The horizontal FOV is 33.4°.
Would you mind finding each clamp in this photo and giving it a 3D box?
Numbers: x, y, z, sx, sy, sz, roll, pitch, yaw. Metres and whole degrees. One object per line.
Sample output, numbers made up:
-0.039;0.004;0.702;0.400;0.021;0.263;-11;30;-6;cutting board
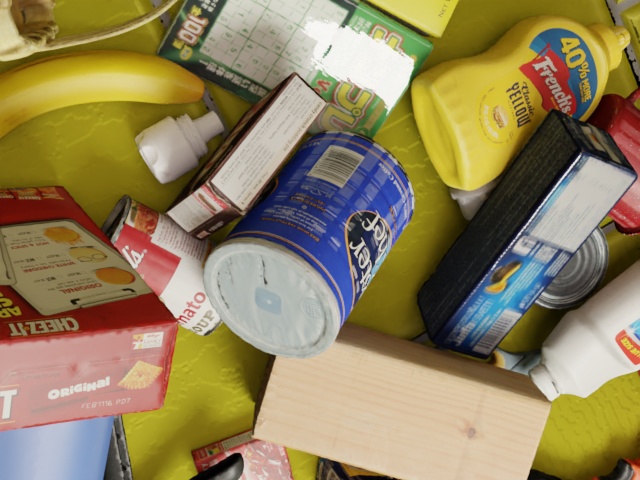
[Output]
-0.150;0.205;0.829;0.120;0.039;0.171;35;101;2;clamp

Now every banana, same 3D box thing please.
-0.183;-0.100;0.764;0.197;0.037;0.069;-23;121;-9;banana

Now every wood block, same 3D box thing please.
0.058;0.128;0.825;0.206;0.090;0.091;17;96;-4;wood block

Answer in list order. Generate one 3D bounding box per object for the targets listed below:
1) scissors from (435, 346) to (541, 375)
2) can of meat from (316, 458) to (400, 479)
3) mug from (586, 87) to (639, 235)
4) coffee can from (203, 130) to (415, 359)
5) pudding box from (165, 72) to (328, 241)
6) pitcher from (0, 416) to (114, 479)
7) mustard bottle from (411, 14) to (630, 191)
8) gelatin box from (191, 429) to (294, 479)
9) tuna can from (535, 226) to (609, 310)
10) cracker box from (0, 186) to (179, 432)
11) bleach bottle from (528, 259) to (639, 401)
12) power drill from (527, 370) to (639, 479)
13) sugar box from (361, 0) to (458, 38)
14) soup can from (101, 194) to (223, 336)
0.182;0.123;0.921;0.201;0.016;0.096;2;102;-16;scissors
0.053;0.206;0.867;0.102;0.084;0.057;4;101;-17;can of meat
0.249;-0.073;0.858;0.081;0.093;0.117;34;102;-14;mug
-0.005;0.001;0.763;0.102;0.103;0.140;54;45;-19;coffee can
-0.053;-0.058;0.758;0.039;0.090;0.113;39;64;-12;pudding box
-0.228;0.171;0.765;0.144;0.149;0.243;-10;113;-56;pitcher
0.166;-0.121;0.833;0.191;0.058;0.096;-30;111;-19;mustard bottle
-0.056;0.201;0.864;0.073;0.030;0.089;-19;105;-10;gelatin box
0.197;0.014;0.892;0.086;0.034;0.086;-3;103;-15;tuna can
-0.209;0.037;0.672;0.163;0.214;0.072;-4;117;-32;cracker box
0.280;0.061;0.897;0.250;0.068;0.102;-34;132;-6;bleach bottle
0.274;0.190;0.940;0.184;0.057;0.188;27;96;-23;power drill
0.029;-0.229;0.788;0.176;0.048;0.093;23;95;-20;sugar box
-0.115;0.020;0.789;0.102;0.068;0.068;30;93;-19;soup can
